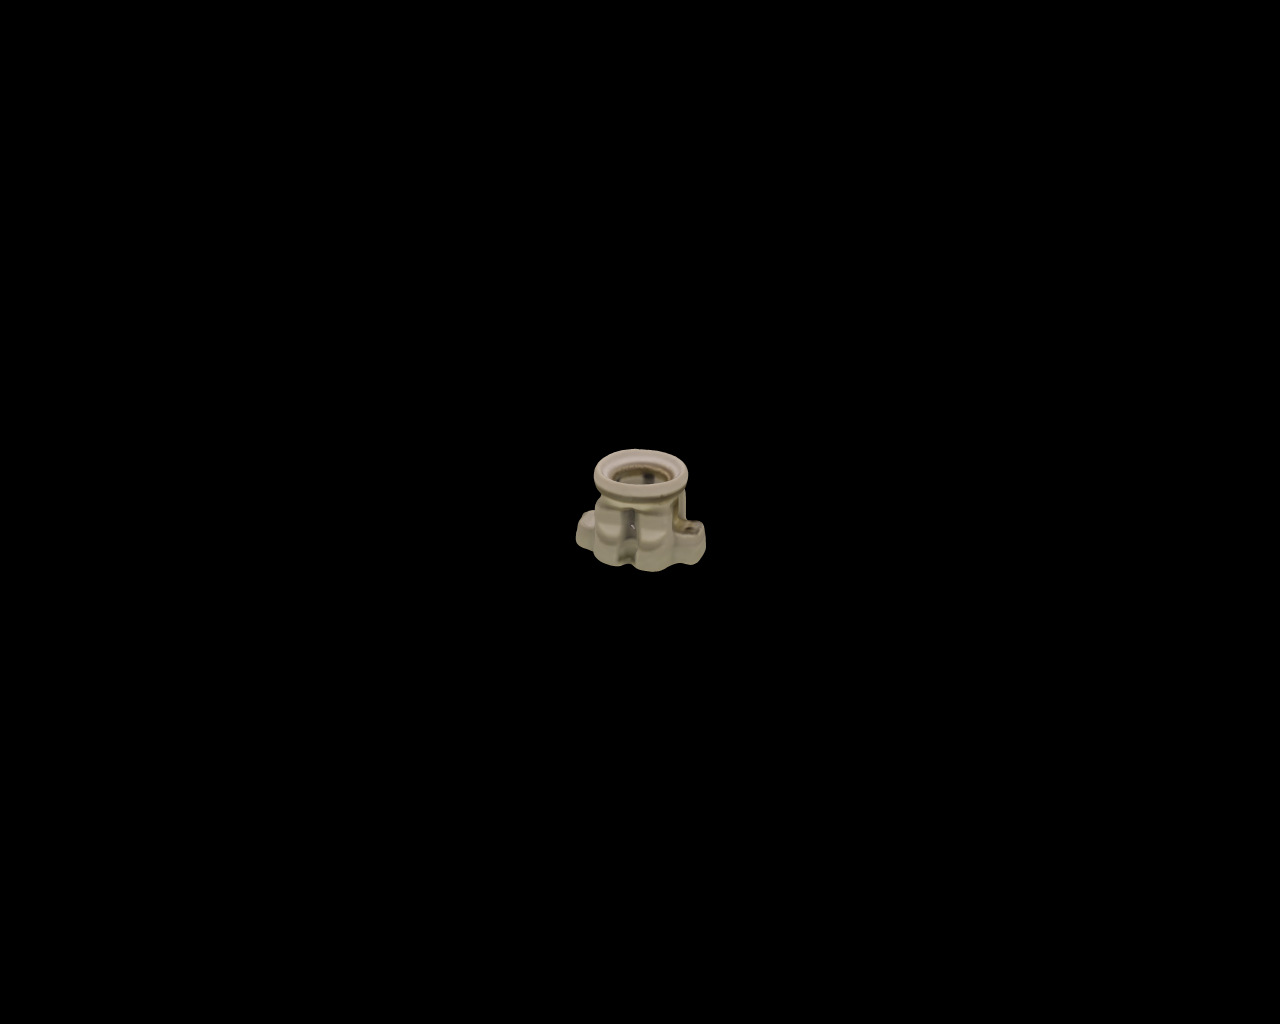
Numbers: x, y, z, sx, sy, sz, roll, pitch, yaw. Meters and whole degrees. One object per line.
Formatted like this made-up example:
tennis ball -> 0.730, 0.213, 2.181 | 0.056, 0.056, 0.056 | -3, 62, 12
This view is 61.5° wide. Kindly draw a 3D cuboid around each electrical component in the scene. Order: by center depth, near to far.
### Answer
electrical component -> 0.001, -0.003, 0.650 | 0.078, 0.056, 0.058 | 8, 28, 16
